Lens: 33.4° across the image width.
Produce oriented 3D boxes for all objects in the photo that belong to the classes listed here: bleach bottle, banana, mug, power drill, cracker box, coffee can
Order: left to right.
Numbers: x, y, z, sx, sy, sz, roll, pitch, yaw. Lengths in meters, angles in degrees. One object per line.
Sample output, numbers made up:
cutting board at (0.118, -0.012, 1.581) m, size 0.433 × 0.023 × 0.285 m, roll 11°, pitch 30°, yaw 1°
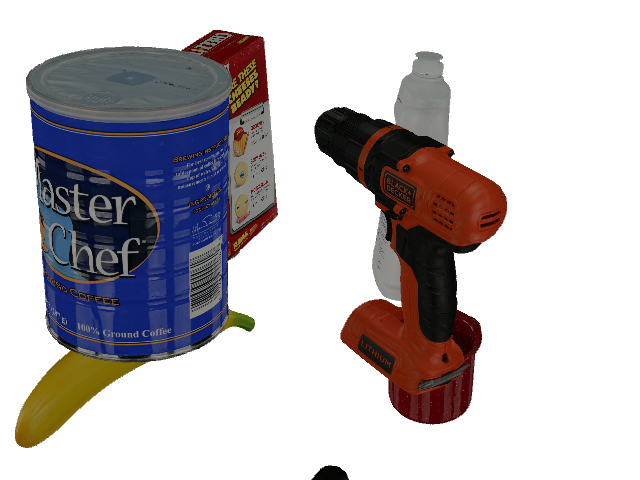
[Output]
banana at (-0.144, 0.090, 0.776) m, size 0.198 × 0.069 × 0.037 m, roll -26°, pitch 38°, yaw -2°
coffee can at (-0.099, -0.021, 0.569) m, size 0.103 × 0.140 × 0.103 m, roll 2°, pitch 26°, yaw -1°
cracker box at (-0.118, -0.083, 1.084) m, size 0.072 × 0.214 × 0.164 m, roll 14°, pitch 37°, yaw 26°
power drill at (0.055, 0.006, 0.798) m, size 0.057 × 0.188 × 0.185 m, roll -19°, pitch 36°, yaw -30°
bleach bottle at (0.100, -0.069, 1.112) m, size 0.068 × 0.251 × 0.102 m, roll 1°, pitch 26°, yaw -8°
mug at (0.114, 0.116, 1.033) m, size 0.093 × 0.081 × 0.117 m, roll 26°, pitch 43°, yaw 36°

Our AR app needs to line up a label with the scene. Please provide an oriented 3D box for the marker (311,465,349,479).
marker at (-0.020, 0.132, 0.470) m, size 0.020 × 0.020 × 0.120 m, roll 0°, pitch 17°, yaw 32°
